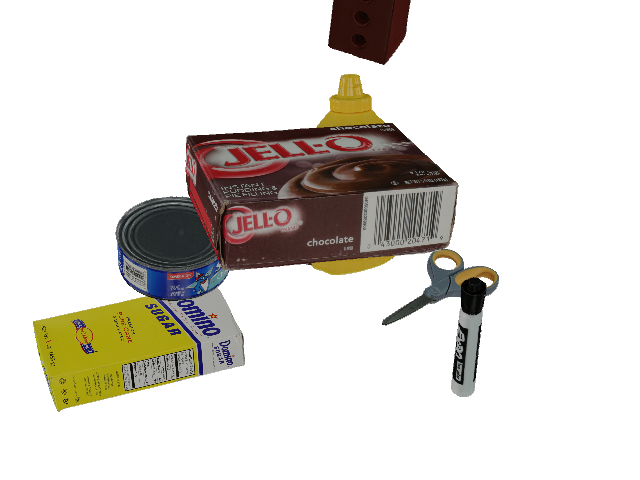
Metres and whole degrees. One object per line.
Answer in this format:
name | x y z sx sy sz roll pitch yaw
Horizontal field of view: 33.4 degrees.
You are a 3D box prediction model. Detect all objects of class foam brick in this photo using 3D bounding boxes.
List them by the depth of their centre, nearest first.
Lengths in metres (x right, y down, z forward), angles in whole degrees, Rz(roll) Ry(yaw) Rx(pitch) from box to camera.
foam brick | 0.042 -0.191 0.861 0.053 0.078 0.051 20 48 13

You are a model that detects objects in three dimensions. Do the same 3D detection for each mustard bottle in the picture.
mustard bottle | 0.032 -0.068 1.054 0.096 0.192 0.058 -15 21 -35

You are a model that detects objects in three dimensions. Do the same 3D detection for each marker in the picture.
marker | 0.113 0.074 0.815 0.020 0.121 0.020 -1 42 0

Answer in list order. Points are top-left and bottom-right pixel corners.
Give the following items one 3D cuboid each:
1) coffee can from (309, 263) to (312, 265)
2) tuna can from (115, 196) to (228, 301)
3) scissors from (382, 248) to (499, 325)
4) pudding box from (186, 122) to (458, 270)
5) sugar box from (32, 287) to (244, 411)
coffee can | 0.004 -0.052 1.366 0.103 0.140 0.103 3 28 -2
tuna can | -0.108 0.006 0.795 0.086 0.034 0.086 3 39 -3
scissors | 0.124 0.051 1.247 0.201 0.016 0.096 -11 40 -35
pudding box | -0.003 -0.024 0.514 0.113 0.039 0.090 -4 26 -16
sugar box | -0.167 0.094 0.980 0.176 0.048 0.093 -15 36 -17
